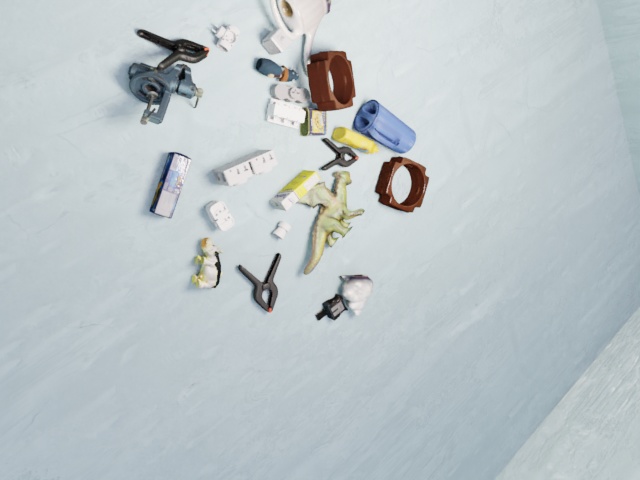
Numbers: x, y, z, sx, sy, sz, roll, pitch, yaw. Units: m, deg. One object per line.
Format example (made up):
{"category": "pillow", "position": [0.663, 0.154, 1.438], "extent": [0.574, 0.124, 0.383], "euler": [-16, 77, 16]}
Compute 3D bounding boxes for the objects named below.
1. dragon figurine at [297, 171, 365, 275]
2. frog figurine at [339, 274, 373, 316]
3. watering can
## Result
{"category": "dragon figurine", "position": [0.006, -0.096, 1.898], "extent": [0.241, 0.121, 0.415], "euler": [45, 71, -10]}
{"category": "frog figurine", "position": [0.145, 0.215, 1.995], "extent": [0.137, 0.122, 0.160], "euler": [1, 85, -51]}
{"category": "watering can", "position": [-0.050, -0.757, 1.764], "extent": [0.227, 0.105, 0.341], "euler": [-46, 131, -19]}
